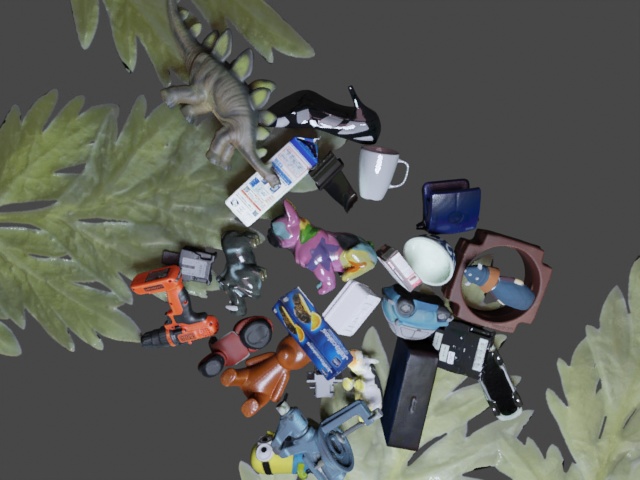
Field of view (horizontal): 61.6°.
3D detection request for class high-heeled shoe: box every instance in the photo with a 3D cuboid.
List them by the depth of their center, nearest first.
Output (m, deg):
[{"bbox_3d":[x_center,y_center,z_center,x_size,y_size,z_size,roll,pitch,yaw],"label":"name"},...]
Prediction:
[{"bbox_3d":[0.000,-0.240,1.136,0.249,0.086,0.145,-11,132,18],"label":"high-heeled shoe"}]

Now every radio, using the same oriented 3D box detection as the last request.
[{"bbox_3d":[0.195,0.332,1.197,0.073,0.131,0.229,11,99,-4],"label":"radio"}]

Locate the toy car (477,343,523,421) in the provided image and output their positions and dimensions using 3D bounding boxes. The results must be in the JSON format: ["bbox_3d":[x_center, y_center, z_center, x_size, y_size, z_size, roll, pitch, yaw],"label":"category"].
[{"bbox_3d":[0.404,0.325,1.241,0.073,0.056,0.201,-26,99,10],"label":"toy car"}]

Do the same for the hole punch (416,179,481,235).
[{"bbox_3d":[0.282,-0.067,1.151,0.142,0.092,0.115,-7,104,-4],"label":"hole punch"}]

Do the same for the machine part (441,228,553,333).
[{"bbox_3d":[0.384,0.087,1.181,0.201,0.087,0.200,16,100,-6],"label":"machine part"}]

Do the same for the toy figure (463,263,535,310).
[{"bbox_3d":[0.366,0.092,1.110,0.154,0.058,0.064,29,92,-1],"label":"toy figure"}]

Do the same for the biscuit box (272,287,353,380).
[{"bbox_3d":[-0.016,0.202,1.162,0.059,0.062,0.203,-31,75,-37],"label":"biscuit box"}]

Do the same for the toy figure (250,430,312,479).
[{"bbox_3d":[-0.071,0.506,1.250,0.180,0.082,0.089,7,98,-5],"label":"toy figure"}]

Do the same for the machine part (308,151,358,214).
[{"bbox_3d":[0.035,-0.118,1.128,0.084,0.039,0.138,-49,130,-12],"label":"machine part"}]

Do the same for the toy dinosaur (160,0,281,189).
[{"bbox_3d":[-0.207,-0.307,1.076,0.198,0.105,0.471,-36,88,5],"label":"toy dinosaur"}]

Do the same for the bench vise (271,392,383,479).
[{"bbox_3d":[0.020,0.411,1.167,0.240,0.129,0.223,-36,82,15],"label":"bench vise"}]

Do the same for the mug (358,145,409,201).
[{"bbox_3d":[0.129,-0.139,1.142,0.110,0.081,0.107,9,112,-8],"label":"mug"}]

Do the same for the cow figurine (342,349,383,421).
[{"bbox_3d":[0.105,0.319,1.220,0.098,0.068,0.167,-14,104,-43],"label":"cow figurine"}]

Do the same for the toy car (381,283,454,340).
[{"bbox_3d":[0.203,0.166,1.184,0.162,0.109,0.102,16,105,-9],"label":"toy car"}]

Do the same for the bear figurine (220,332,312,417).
[{"bbox_3d":[-0.098,0.280,1.185,0.196,0.132,0.120,-42,72,12],"label":"bear figurine"}]

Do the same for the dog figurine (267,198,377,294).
[{"bbox_3d":[-0.002,-0.003,1.147,0.191,0.108,0.219,-29,97,5],"label":"dog figurine"}]

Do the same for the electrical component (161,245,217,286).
[{"bbox_3d":[-0.290,0.050,1.178,0.119,0.048,0.074,15,99,-6],"label":"electrical component"}]

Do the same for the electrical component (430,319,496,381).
[{"bbox_3d":[0.312,0.238,1.199,0.134,0.058,0.114,16,89,25],"label":"electrical component"}]

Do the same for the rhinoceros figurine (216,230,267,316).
[{"bbox_3d":[-0.173,0.072,1.171,0.112,0.073,0.190,-5,100,-2],"label":"rhinoceros figurine"}]

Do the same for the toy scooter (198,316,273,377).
[{"bbox_3d":[-0.191,0.226,1.183,0.184,0.135,0.075,-34,99,-14],"label":"toy scooter"}]
